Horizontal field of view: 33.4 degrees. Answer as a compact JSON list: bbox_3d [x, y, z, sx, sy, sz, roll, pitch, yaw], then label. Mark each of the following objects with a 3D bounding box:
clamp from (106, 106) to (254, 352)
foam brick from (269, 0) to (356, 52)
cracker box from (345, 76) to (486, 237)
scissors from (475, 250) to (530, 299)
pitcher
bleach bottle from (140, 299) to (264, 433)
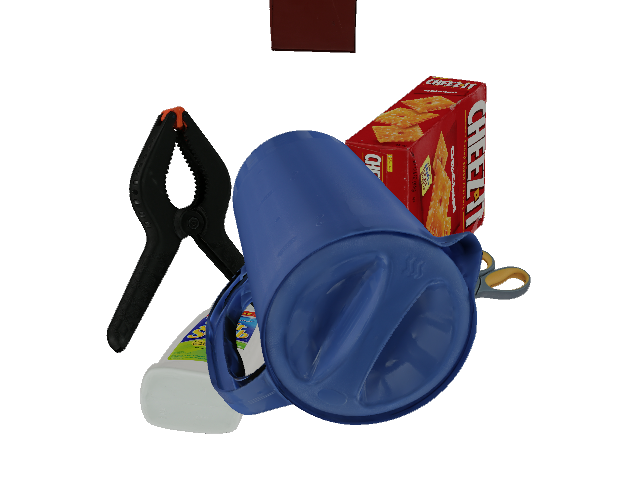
[{"bbox_3d":[-0.110,-0.011,0.940,0.164,0.210,0.036,-1,1,-33],"label":"clamp"},{"bbox_3d":[-0.007,-0.199,0.969,0.078,0.051,0.053,1,17,-3],"label":"foam brick"},{"bbox_3d":[0.099,-0.052,1.044,0.072,0.164,0.213,11,28,25],"label":"cracker box"},{"bbox_3d":[0.156,0.050,1.228,0.201,0.016,0.096,-10,40,-33],"label":"scissors"},{"bbox_3d":[-0.002,0.015,0.737,0.149,0.145,0.243,5,22,-15],"label":"pitcher"},{"bbox_3d":[-0.108,0.112,1.122,0.102,0.068,0.250,7,20,4],"label":"bleach bottle"}]
